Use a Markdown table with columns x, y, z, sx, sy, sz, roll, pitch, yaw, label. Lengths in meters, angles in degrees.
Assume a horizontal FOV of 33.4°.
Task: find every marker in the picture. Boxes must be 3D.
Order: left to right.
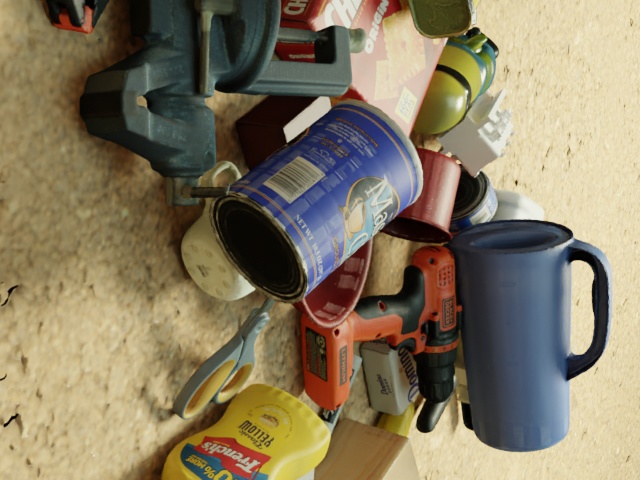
| x | y | z | sx | sy | sz | roll | pitch | yaw | label |
| --- | --- | --- | --- | --- | --- | --- | --- | --- | --- |
| 0.015 | 0.178 | 1.138 | 0.020 | 0.020 | 0.121 | 49 | 58 | -51 | marker |

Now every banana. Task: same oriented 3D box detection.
| x | y | z | sx | sy | sz | roll | pitch | yaw | label |
| --- | --- | --- | --- | --- | --- | --- | --- | --- | --- |
| 0.077 | 0.263 | 1.244 | 0.069 | 0.037 | 0.197 | 40 | 66 | -53 | banana |

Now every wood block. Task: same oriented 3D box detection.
| x | y | z | sx | sy | sz | roll | pitch | yaw | label |
| --- | --- | --- | --- | --- | --- | --- | --- | --- | --- |
| 0.016 | 0.297 | 1.111 | 0.205 | 0.090 | 0.091 | -49 | 137 | -37 | wood block |

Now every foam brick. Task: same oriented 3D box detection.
| x | y | z | sx | sy | sz | roll | pitch | yaw | label |
| --- | --- | --- | --- | --- | --- | --- | --- | --- | --- |
| -0.028 | -0.098 | 0.956 | 0.078 | 0.053 | 0.051 | -44 | 134 | -41 | foam brick |

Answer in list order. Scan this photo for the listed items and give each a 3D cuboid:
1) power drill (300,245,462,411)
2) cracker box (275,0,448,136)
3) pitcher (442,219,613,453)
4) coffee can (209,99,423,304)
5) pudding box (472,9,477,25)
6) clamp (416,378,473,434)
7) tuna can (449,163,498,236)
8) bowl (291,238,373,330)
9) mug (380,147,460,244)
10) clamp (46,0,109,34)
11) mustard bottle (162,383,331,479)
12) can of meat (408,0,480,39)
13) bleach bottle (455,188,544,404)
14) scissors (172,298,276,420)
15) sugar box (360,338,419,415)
| x | y | z | sx | sy | sz | roll | pitch | yaw | label |
| --- | --- | --- | --- | --- | --- | --- | --- | --- | --- |
| 0.070 | 0.111 | 1.119 | 0.187 | 0.057 | 0.184 | -19 | 114 | -34 | power drill |
| 0.041 | -0.207 | 1.013 | 0.213 | 0.072 | 0.164 | 47 | 60 | -51 | cracker box |
| 0.225 | 0.105 | 1.169 | 0.144 | 0.149 | 0.243 | -11 | 106 | -18 | pitcher |
| -0.002 | -0.032 | 0.837 | 0.140 | 0.103 | 0.103 | -40 | 132 | -30 | coffee can |
| 0.140 | -0.288 | 1.174 | 0.089 | 0.039 | 0.113 | -25 | 121 | -53 | pudding box |
| 0.179 | 0.152 | 1.368 | 0.164 | 0.036 | 0.210 | 1 | 98 | -58 | clamp |
| 0.159 | -0.046 | 1.232 | 0.086 | 0.086 | 0.033 | -63 | 143 | -24 | tuna can |
| -0.007 | 0.001 | 1.009 | 0.161 | 0.055 | 0.162 | -18 | 111 | -60 | bowl |
| 0.106 | -0.046 | 1.156 | 0.117 | 0.093 | 0.081 | 54 | 48 | -70 | mug |
| -0.163 | -0.230 | 0.719 | 0.120 | 0.039 | 0.171 | 10 | 91 | -58 | clamp |
| -0.080 | 0.202 | 0.926 | 0.191 | 0.096 | 0.058 | -35 | 149 | -47 | mustard bottle |
| 0.118 | -0.254 | 1.003 | 0.083 | 0.058 | 0.102 | -60 | 139 | -48 | can of meat |
| 0.201 | 0.071 | 1.271 | 0.102 | 0.068 | 0.251 | 23 | 80 | -55 | bleach bottle |
| -0.053 | 0.079 | 0.933 | 0.202 | 0.016 | 0.096 | -49 | 160 | 3 | scissors |
| 0.115 | 0.117 | 1.251 | 0.176 | 0.048 | 0.093 | -45 | 134 | -43 | sugar box |
